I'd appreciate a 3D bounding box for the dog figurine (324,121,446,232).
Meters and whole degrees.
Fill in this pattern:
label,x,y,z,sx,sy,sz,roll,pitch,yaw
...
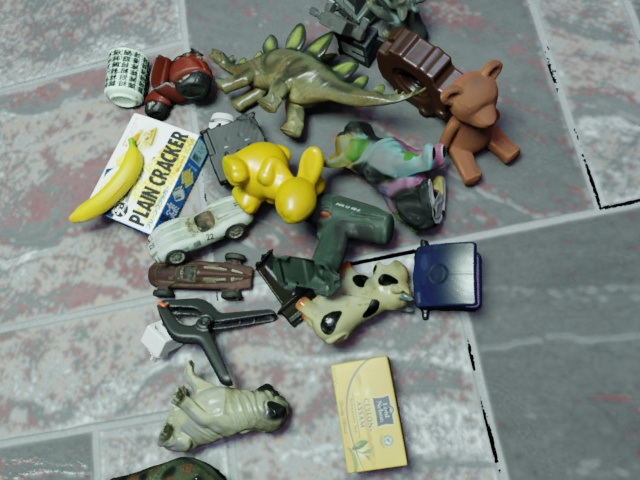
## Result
label,x,y,z,sx,sy,sz,roll,pitch,yaw
dog figurine,0.108,-0.114,0.954,0.219,0.108,0.191,6,108,29

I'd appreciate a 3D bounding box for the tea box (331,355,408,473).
label,x,y,z,sx,sy,sz,roll,pitch,yaw
tea box,0.081,0.281,0.877,0.098,0.068,0.169,-13,73,8

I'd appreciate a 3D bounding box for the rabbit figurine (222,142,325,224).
label,x,y,z,sx,sy,sz,roll,pitch,yaw
rabbit figurine,-0.062,-0.090,0.928,0.162,0.121,0.173,-26,46,-23

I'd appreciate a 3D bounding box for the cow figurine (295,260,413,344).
label,x,y,z,sx,sy,sz,roll,pitch,yaw
cow figurine,0.072,0.102,0.910,0.195,0.085,0.127,-37,63,-14

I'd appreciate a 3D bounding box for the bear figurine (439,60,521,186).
label,x,y,z,sx,sy,sz,roll,pitch,yaw
bear figurine,0.268,-0.194,0.898,0.120,0.195,0.132,-30,74,-1

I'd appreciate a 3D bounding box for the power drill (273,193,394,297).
label,x,y,z,sx,sy,sz,roll,pitch,yaw
power drill,-0.002,-0.003,0.921,0.232,0.085,0.207,11,38,21

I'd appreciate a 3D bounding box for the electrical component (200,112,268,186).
label,x,y,z,sx,sy,sz,roll,pitch,yaw
electrical component,-0.152,-0.161,1.018,0.115,0.058,0.134,-24,92,-7

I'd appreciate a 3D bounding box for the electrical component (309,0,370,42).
label,x,y,z,sx,sy,sz,roll,pitch,yaw
electrical component,0.040,-0.404,0.988,0.102,0.078,0.045,38,114,23

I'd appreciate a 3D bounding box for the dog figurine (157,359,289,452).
label,x,y,z,sx,sy,sz,roll,pitch,yaw
dog figurine,-0.163,0.311,0.911,0.190,0.121,0.172,22,123,-7

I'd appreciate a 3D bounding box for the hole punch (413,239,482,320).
label,x,y,z,sx,sy,sz,roll,pitch,yaw
hole punch,0.213,0.062,0.901,0.116,0.092,0.142,-1,79,14

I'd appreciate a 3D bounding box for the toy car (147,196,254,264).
label,x,y,z,sx,sy,sz,roll,pitch,yaw
toy car,-0.222,-0.020,0.993,0.202,0.056,0.074,-24,50,-11

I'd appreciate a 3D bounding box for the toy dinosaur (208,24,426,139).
label,x,y,z,sx,sy,sz,roll,pitch,yaw
toy dinosaur,-0.036,-0.301,1.009,0.472,0.105,0.198,30,80,28

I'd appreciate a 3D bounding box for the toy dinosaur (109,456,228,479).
label,x,y,z,sx,sy,sz,roll,pitch,yaw
toy dinosaur,-0.199,0.432,0.872,0.405,0.131,0.192,27,69,20

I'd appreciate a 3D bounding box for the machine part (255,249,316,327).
label,x,y,z,sx,sy,sz,roll,pitch,yaw
machine part,-0.065,0.083,0.967,0.084,0.039,0.139,-38,84,4

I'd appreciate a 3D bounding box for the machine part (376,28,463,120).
label,x,y,z,sx,sy,sz,roll,pitch,yaw
machine part,0.177,-0.292,0.956,0.179,0.179,0.056,41,88,17

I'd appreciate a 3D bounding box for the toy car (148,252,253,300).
label,x,y,z,sx,sy,sz,roll,pitch,yaw
toy car,-0.225,0.065,1.000,0.202,0.053,0.089,2,73,12

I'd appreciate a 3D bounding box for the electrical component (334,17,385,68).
label,x,y,z,sx,sy,sz,roll,pitch,yaw
electrical component,0.091,-0.375,1.043,0.119,0.074,0.048,32,84,13

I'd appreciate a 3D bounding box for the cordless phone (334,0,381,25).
label,x,y,z,sx,sy,sz,roll,pitch,yaw
cordless phone,0.107,-0.529,1.086,0.184,0.088,0.147,-34,71,-11

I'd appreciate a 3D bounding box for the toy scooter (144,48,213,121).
label,x,y,z,sx,sy,sz,roll,pitch,yaw
toy scooter,-0.292,-0.333,1.092,0.184,0.075,0.135,-19,64,31

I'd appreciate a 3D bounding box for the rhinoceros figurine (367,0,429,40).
label,x,y,z,sx,sy,sz,roll,pitch,yaw
rhinoceros figurine,0.145,-0.428,0.989,0.073,0.190,0.112,-39,54,3
